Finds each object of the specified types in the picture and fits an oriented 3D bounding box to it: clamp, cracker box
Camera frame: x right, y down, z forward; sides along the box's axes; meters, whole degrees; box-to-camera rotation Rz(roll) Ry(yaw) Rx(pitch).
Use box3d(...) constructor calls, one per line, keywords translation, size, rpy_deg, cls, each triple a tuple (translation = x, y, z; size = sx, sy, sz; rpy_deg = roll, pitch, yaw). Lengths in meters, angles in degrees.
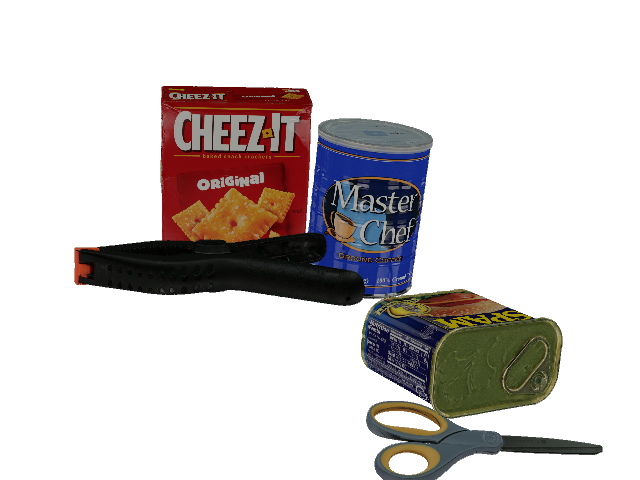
box3d(translation=(-0.074, 0.021, 0.791), size=(0.209, 0.036, 0.165), rpy_deg=(-1, 10, -17), cls="clamp")
box3d(translation=(-0.097, -0.060, 1.193), size=(0.164, 0.214, 0.072), rpy_deg=(0, 24, -9), cls="cracker box")

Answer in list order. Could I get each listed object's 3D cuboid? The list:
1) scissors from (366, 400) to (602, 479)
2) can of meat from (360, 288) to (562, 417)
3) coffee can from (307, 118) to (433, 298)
box3d(translation=(0.132, 0.183, 0.901), size=(0.202, 0.016, 0.096), rpy_deg=(13, 40, 12), cls="scissors")
box3d(translation=(0.088, 0.069, 0.686), size=(0.101, 0.057, 0.084), rpy_deg=(-4, 14, -31), cls="can of meat")
box3d(translation=(0.042, -0.031, 0.967), size=(0.103, 0.140, 0.103), rpy_deg=(6, 18, -2), cls="coffee can")
